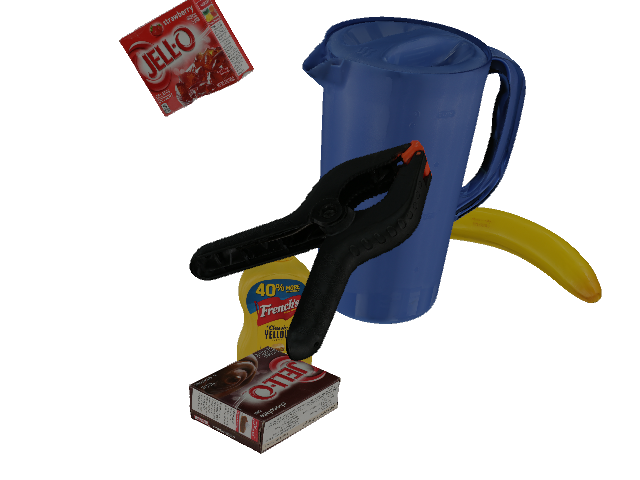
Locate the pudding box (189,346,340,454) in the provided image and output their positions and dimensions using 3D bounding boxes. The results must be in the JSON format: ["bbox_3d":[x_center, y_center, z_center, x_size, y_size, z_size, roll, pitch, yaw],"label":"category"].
[{"bbox_3d":[-0.050,0.143,0.974,0.090,0.039,0.113,18,28,34],"label":"pudding box"}]

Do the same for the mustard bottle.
[{"bbox_3d":[-0.056,0.077,1.349,0.096,0.192,0.058,0,21,-8],"label":"mustard bottle"}]

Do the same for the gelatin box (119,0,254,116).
[{"bbox_3d":[-0.108,-0.148,0.853,0.089,0.073,0.030,-18,19,37],"label":"gelatin box"}]

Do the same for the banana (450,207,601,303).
[{"bbox_3d":[0.186,0.006,1.035,0.198,0.069,0.037,18,-28,27],"label":"banana"}]

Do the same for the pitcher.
[{"bbox_3d":[0.070,-0.056,0.896,0.149,0.243,0.144,19,32,22],"label":"pitcher"}]

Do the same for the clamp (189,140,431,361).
[{"bbox_3d":[0.011,0.002,0.680,0.171,0.120,0.039,-35,-38,-8],"label":"clamp"}]
